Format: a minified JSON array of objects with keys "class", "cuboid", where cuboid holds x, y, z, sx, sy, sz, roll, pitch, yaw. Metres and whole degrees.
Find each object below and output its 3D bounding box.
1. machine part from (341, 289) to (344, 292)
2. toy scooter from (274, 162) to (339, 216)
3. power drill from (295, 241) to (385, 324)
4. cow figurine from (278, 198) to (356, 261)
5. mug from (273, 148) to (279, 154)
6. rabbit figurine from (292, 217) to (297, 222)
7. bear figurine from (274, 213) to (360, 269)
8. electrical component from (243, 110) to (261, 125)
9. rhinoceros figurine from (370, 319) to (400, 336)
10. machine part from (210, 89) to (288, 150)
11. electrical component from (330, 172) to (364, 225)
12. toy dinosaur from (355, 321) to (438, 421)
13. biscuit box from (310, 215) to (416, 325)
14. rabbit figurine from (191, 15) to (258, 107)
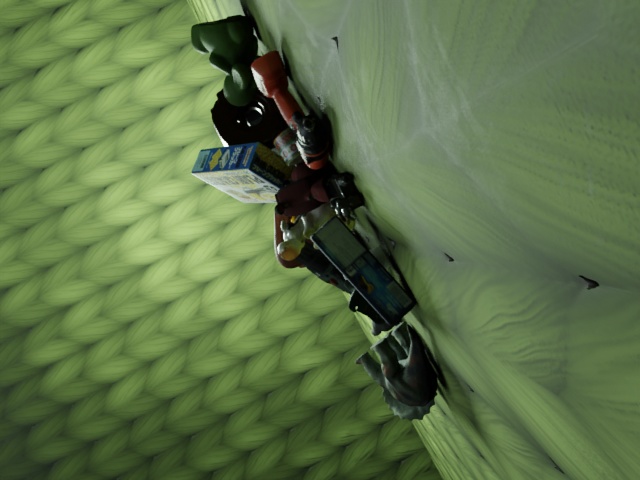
[{"class":"machine part","cuboid":[0.037,0.018,1.387,0.200,0.087,0.202,64,175,-34]},{"class":"toy scooter","cuboid":[-0.031,-0.095,1.019,0.075,0.135,0.184,63,178,-23]},{"class":"power drill","cuboid":[0.053,0.083,1.080,0.232,0.086,0.207,30,177,-27]},{"class":"cow figurine","cuboid":[-0.019,-0.032,1.065,0.098,0.167,0.068,58,178,43]},{"class":"mug","cuboid":[-0.092,-0.238,1.349,0.107,0.081,0.109,54,-152,-47]},{"class":"rabbit figurine","cuboid":[-0.080,-0.124,1.329,0.162,0.122,0.173,48,179,-35]},{"class":"bear figurine","cuboid":[-0.002,0.000,1.219,0.120,0.196,0.132,66,-162,-50]},{"class":"electrical component","cuboid":[-0.169,-0.335,1.348,0.134,0.115,0.058,60,-179,30]},{"class":"rhinoceros figurine","cuboid":[0.113,0.132,1.246,0.190,0.073,0.112,60,178,29]},{"class":"machine part","cuboid":[-0.147,-0.265,1.158,0.179,0.179,0.056,61,176,11]},{"class":"electrical component","cuboid":[0.041,-0.070,0.894,0.078,0.045,0.102,61,177,-12]},{"class":"toy dinosaur","cuboid":[0.183,0.280,1.106,0.192,0.131,0.404,49,170,11]},{"class":"biscuit box","cuboid":[0.072,0.051,0.907,0.202,0.059,0.063,48,177,-2]},{"class":"rabbit figurine","cuboid":[-0.158,-0.350,1.069,0.159,0.121,0.170,26,135,46]}]
